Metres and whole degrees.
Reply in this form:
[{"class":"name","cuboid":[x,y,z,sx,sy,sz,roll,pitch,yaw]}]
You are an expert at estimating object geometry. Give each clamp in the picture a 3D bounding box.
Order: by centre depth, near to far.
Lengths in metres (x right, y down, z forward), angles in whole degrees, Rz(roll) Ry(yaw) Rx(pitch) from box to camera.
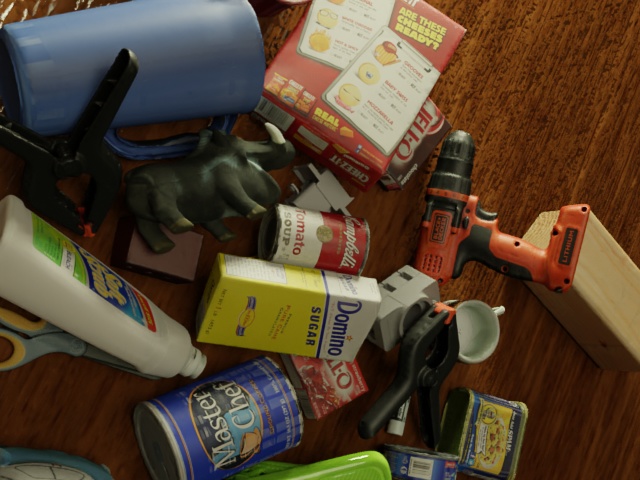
[{"class":"clamp","cuboid":[-0.244,-0.078,0.981,0.164,0.210,0.036,-11,50,-16]},{"class":"clamp","cuboid":[0.104,0.153,1.184,0.120,0.039,0.171,4,100,-43]}]

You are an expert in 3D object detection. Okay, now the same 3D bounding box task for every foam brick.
[{"class":"foam brick","cuboid":[-0.165,0.010,1.080,0.078,0.053,0.051,18,79,-26]}]

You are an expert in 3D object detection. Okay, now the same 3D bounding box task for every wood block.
[{"class":"wood block","cuboid":[0.343,0.064,1.333,0.206,0.091,0.090,47,68,-18]}]

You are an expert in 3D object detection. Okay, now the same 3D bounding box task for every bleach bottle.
[{"class":"bleach bottle","cuboid":[-0.215,0.061,1.035,0.250,0.102,0.068,36,106,-29]}]

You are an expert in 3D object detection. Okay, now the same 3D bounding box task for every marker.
[{"class":"marker","cuboid":[0.100,0.165,1.234,0.020,0.020,0.121,20,77,-26]}]

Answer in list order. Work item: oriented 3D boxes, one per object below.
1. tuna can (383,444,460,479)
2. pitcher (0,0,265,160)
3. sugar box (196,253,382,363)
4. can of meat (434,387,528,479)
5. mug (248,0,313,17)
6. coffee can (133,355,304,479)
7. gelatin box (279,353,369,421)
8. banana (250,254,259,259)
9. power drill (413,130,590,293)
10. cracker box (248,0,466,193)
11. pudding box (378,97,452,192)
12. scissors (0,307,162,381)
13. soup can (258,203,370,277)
[{"class":"tuna can","cuboid":[0.112,0.253,1.196,0.086,0.086,0.034,13,82,-27]},{"class":"pitcher","cuboid":[-0.185,-0.162,1.048,0.242,0.145,0.149,-14,81,-25]},{"class":"sugar box","cuboid":[-0.033,0.073,1.102,0.176,0.093,0.048,11,37,-17]},{"class":"can of meat","cuboid":[0.189,0.230,1.257,0.083,0.058,0.102,20,77,-25]},{"class":"mug","cuboid":[-0.040,-0.293,1.153,0.117,0.082,0.093,-28,100,-27]},{"class":"coffee can","cuboid":[-0.102,0.187,1.074,0.140,0.103,0.103,-19,96,-28]},{"class":"gelatin box","cuboid":[0.004,0.143,1.176,0.073,0.030,0.089,-26,99,-28]},{"class":"banana","cuboid":[-0.030,0.040,1.161,0.197,0.037,0.069,3,85,-29]},{"class":"power drill","cuboid":[0.211,-0.023,1.234,0.188,0.057,0.184,13,91,12]},{"class":"cracker box","cuboid":[0.039,-0.184,1.168,0.164,0.072,0.213,33,66,-6]},{"class":"pudding box","cuboid":[0.089,-0.126,1.237,0.090,0.039,0.113,47,67,-18]},{"class":"scissors","cuboid":[-0.257,0.116,1.044,0.201,0.016,0.096,40,70,-20]},{"class":"soup can","cuboid":[-0.007,0.001,1.120,0.102,0.069,0.068,10,82,-19]}]
